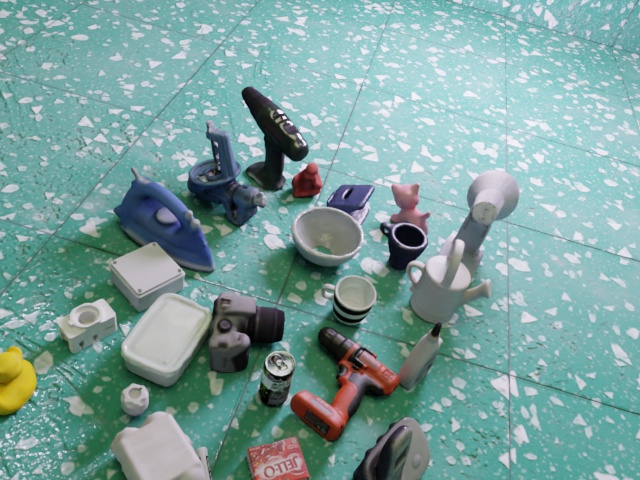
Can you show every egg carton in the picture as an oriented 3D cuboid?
[{"bbox_3d":[-0.249,0.344,0.889,0.107,0.069,0.150,-24,56,-34],"label":"egg carton"}]

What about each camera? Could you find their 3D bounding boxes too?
[{"bbox_3d":[-0.136,0.165,1.079,0.137,0.101,0.143,6,44,-9],"label":"camera"}]

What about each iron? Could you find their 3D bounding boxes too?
[{"bbox_3d":[-0.316,-0.046,1.215,0.257,0.141,0.119,32,46,17],"label":"iron"}]

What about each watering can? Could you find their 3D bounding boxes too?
[{"bbox_3d":[0.272,0.081,1.207,0.173,0.194,0.101,6,44,-9],"label":"watering can"}]

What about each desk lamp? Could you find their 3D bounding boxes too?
[{"bbox_3d":[0.373,-0.039,1.341,0.117,0.213,0.203,27,45,12],"label":"desk lamp"}]

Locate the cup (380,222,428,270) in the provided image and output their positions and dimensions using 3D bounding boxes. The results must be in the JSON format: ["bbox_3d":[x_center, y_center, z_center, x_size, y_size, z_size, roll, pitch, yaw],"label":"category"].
[{"bbox_3d":[0.181,0.016,1.320,0.117,0.095,0.092,30,46,16],"label":"cup"}]

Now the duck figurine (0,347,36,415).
[{"bbox_3d":[-0.509,0.223,0.930,0.077,0.086,0.104,8,44,-7],"label":"duck figurine"}]

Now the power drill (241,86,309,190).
[{"bbox_3d":[-0.125,-0.239,1.413,0.076,0.208,0.229,-30,59,-36],"label":"power drill"}]

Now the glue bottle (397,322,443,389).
[{"bbox_3d":[0.198,0.208,1.072,0.078,0.173,0.037,-29,58,-36],"label":"glue bottle"}]

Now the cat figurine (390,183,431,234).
[{"bbox_3d":[0.226,-0.084,1.417,0.067,0.118,0.127,-20,53,-31],"label":"cat figurine"}]

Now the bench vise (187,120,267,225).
[{"bbox_3d":[-0.203,-0.158,1.302,0.207,0.220,0.121,17,44,3],"label":"bench vise"}]

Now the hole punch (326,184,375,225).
[{"bbox_3d":[0.072,-0.094,1.404,0.101,0.091,0.109,23,44,9],"label":"hole punch"}]

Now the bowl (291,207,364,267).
[{"bbox_3d":[0.012,0.005,1.300,0.167,0.075,0.167,8,44,-7],"label":"bowl"}]

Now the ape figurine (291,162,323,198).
[{"bbox_3d":[-0.028,-0.155,1.439,0.077,0.092,0.076,27,45,12],"label":"ape figurine"}]

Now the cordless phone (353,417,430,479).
[{"bbox_3d":[0.133,0.336,0.916,0.094,0.185,0.148,34,47,19],"label":"cordless phone"}]
